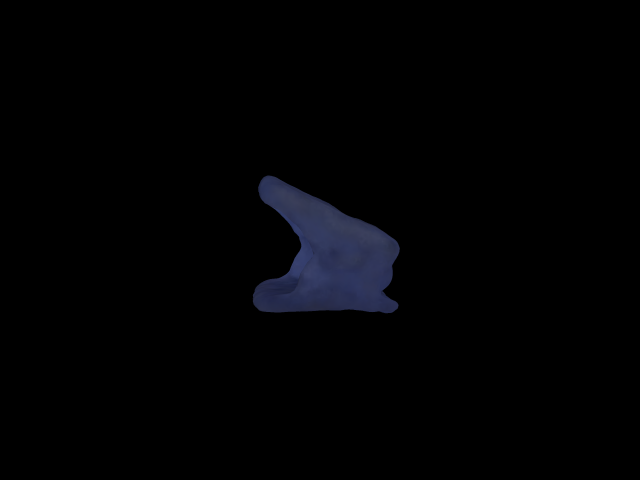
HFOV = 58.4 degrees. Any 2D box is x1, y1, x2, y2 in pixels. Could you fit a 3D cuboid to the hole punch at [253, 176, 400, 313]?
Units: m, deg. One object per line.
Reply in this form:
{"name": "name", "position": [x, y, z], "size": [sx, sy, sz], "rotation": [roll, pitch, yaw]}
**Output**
{"name": "hole punch", "position": [0.004, 0.001, 0.400], "size": [0.101, 0.091, 0.108], "rotation": [0, 4, -6]}
